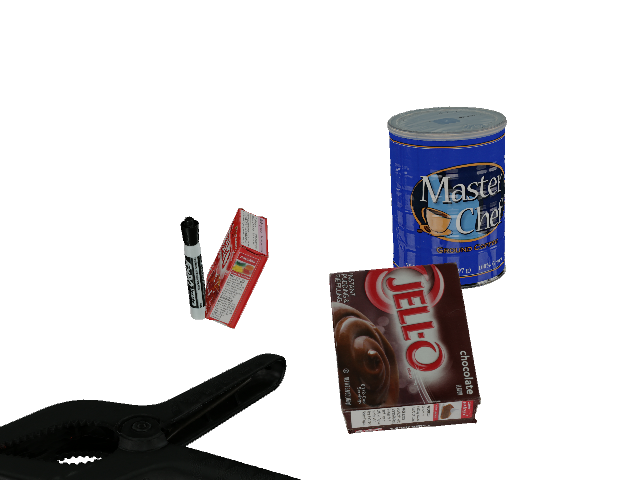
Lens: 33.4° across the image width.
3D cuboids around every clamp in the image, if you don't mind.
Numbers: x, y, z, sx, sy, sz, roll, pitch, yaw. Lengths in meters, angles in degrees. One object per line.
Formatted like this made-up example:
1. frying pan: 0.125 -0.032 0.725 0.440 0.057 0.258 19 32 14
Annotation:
1. clamp: -0.095 0.112 0.594 0.210 0.036 0.164 -1 22 -10

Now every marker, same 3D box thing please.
1. marker: -0.133 0.029 1.126 0.020 0.121 0.020 -2 31 1

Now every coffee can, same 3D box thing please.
1. coffee can: 0.113 -0.040 0.949 0.103 0.140 0.103 -3 19 1

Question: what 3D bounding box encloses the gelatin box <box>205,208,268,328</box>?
1. gelatin box: -0.072 0.022 0.914 0.030 0.073 0.089 22 20 -13

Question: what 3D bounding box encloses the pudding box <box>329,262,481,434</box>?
1. pudding box: 0.055 0.071 0.720 0.090 0.113 0.039 -6 -36 1
